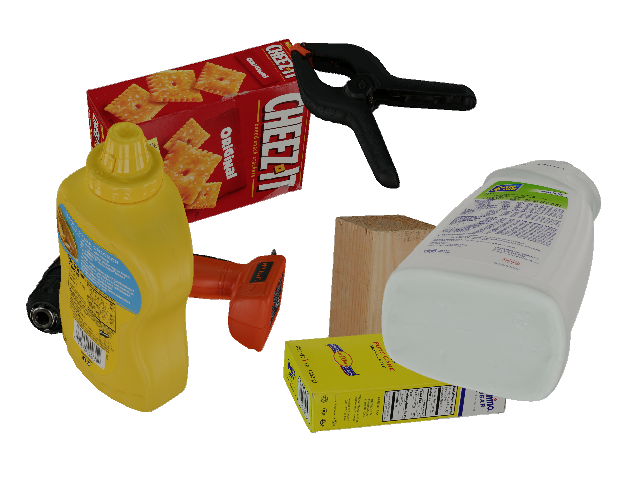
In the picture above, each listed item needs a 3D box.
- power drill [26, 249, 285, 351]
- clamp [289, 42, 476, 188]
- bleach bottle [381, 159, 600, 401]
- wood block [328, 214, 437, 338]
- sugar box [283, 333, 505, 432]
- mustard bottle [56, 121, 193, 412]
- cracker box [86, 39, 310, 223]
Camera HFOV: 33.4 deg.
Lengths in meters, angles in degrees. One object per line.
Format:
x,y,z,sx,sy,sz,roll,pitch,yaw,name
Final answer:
-0.130,0.040,0.883,0.187,0.057,0.184,12,23,5,power drill
0.049,-0.130,0.940,0.120,0.172,0.039,-35,-25,-21,clamp
0.126,0.003,0.646,0.103,0.068,0.250,12,26,22,bleach bottle
0.068,0.081,1.183,0.090,0.206,0.091,-3,13,-28,wood block
0.064,0.117,0.925,0.176,0.048,0.093,-6,26,-15,sugar box
-0.114,0.010,0.619,0.058,0.192,0.096,-29,57,-33,mustard bottle
-0.118,-0.096,1.067,0.213,0.072,0.164,-18,-36,-21,cracker box
